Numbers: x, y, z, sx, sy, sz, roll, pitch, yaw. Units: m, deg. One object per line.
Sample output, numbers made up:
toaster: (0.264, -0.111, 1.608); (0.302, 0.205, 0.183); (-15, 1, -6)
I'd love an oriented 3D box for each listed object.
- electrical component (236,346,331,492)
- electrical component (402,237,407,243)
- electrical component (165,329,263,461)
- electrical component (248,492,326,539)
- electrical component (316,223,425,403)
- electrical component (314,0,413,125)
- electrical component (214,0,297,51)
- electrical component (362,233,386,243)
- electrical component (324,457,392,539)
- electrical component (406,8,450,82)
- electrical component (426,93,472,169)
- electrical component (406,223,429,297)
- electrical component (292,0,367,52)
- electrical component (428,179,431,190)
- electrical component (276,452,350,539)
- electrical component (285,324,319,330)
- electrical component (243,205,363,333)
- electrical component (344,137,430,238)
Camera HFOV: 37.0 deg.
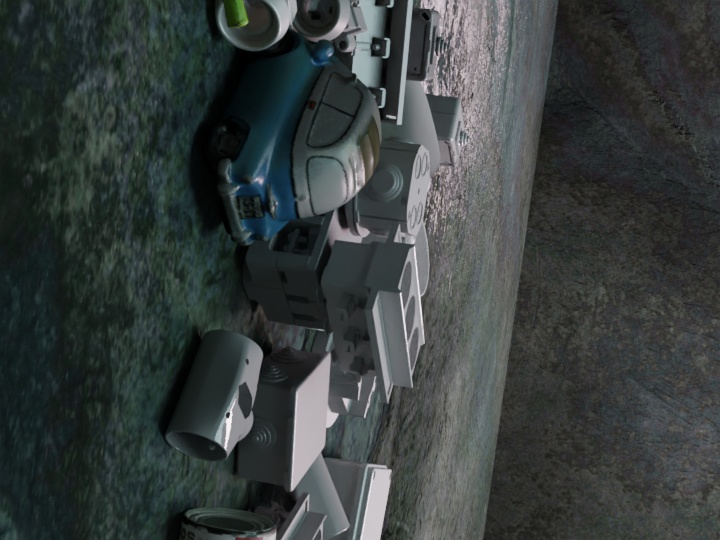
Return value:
electrical component: (-0.061, 0.116, 0.862); (0.100, 0.048, 0.099); (-45, 141, -68)
electrical component: (0.013, 0.008, 1.067); (0.096, 0.062, 0.061); (82, 21, -48)
electrical component: (-0.094, 0.093, 0.730); (0.079, 0.043, 0.077); (79, 24, -55)
electrical component: (-0.076, 0.239, 0.848); (0.121, 0.063, 0.078); (-51, 147, -64)
electrical component: (0.010, 0.032, 0.804); (0.121, 0.063, 0.078); (80, 22, -51)
electrical component: (0.000, -0.185, 0.889); (0.063, 0.079, 0.121); (-8, 108, -45)
electrical component: (-0.066, -0.172, 0.689); (0.055, 0.048, 0.066); (-78, 167, -47)
electrical component: (0.000, 0.000, 0.969); (0.109, 0.056, 0.108); (172, -74, -87)
electrical component: (-0.011, 0.254, 1.127); (0.109, 0.056, 0.108); (42, 57, -73)
electrical component: (0.033, -0.202, 0.957); (0.061, 0.096, 0.061); (-44, 141, -73)
electrical component: (0.073, -0.152, 1.144); (0.061, 0.096, 0.061); (68, 33, -64)
electrical component: (0.041, -0.024, 1.158); (0.099, 0.064, 0.099); (8, 90, -76)
electrical component: (-0.025, -0.199, 0.821); (0.055, 0.048, 0.066); (-34, 108, -68)
electrical component: (0.045, -0.101, 1.123); (0.048, 0.066, 0.055); (-51, 145, -6)
electrical component: (-0.050, 0.196, 0.942); (0.079, 0.043, 0.077); (-31, -100, 63)
electrical component: (-0.041, 0.020, 0.896); (0.045, 0.045, 0.055); (12, 87, -76)
electrical component: (-0.037, -0.040, 0.840); (0.089, 0.062, 0.150); (78, 25, -55)
electrical component: (0.021, -0.063, 0.818); (0.080, 0.051, 0.080); (8, 90, -76)
